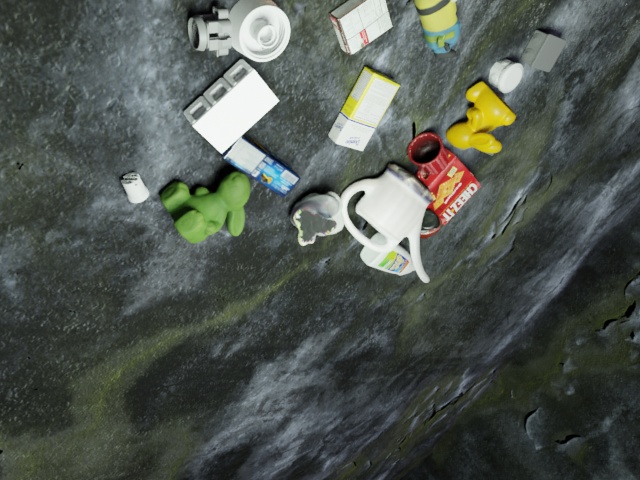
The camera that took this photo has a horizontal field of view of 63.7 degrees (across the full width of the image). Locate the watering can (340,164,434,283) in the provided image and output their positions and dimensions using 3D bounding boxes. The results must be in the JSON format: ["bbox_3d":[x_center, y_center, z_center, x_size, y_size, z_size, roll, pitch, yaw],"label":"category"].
[{"bbox_3d":[0.213,-0.053,1.355,0.345,0.105,0.224,37,95,-17],"label":"watering can"}]

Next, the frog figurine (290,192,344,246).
[{"bbox_3d":[0.004,-0.064,1.267,0.135,0.123,0.162,-52,176,28],"label":"frog figurine"}]
